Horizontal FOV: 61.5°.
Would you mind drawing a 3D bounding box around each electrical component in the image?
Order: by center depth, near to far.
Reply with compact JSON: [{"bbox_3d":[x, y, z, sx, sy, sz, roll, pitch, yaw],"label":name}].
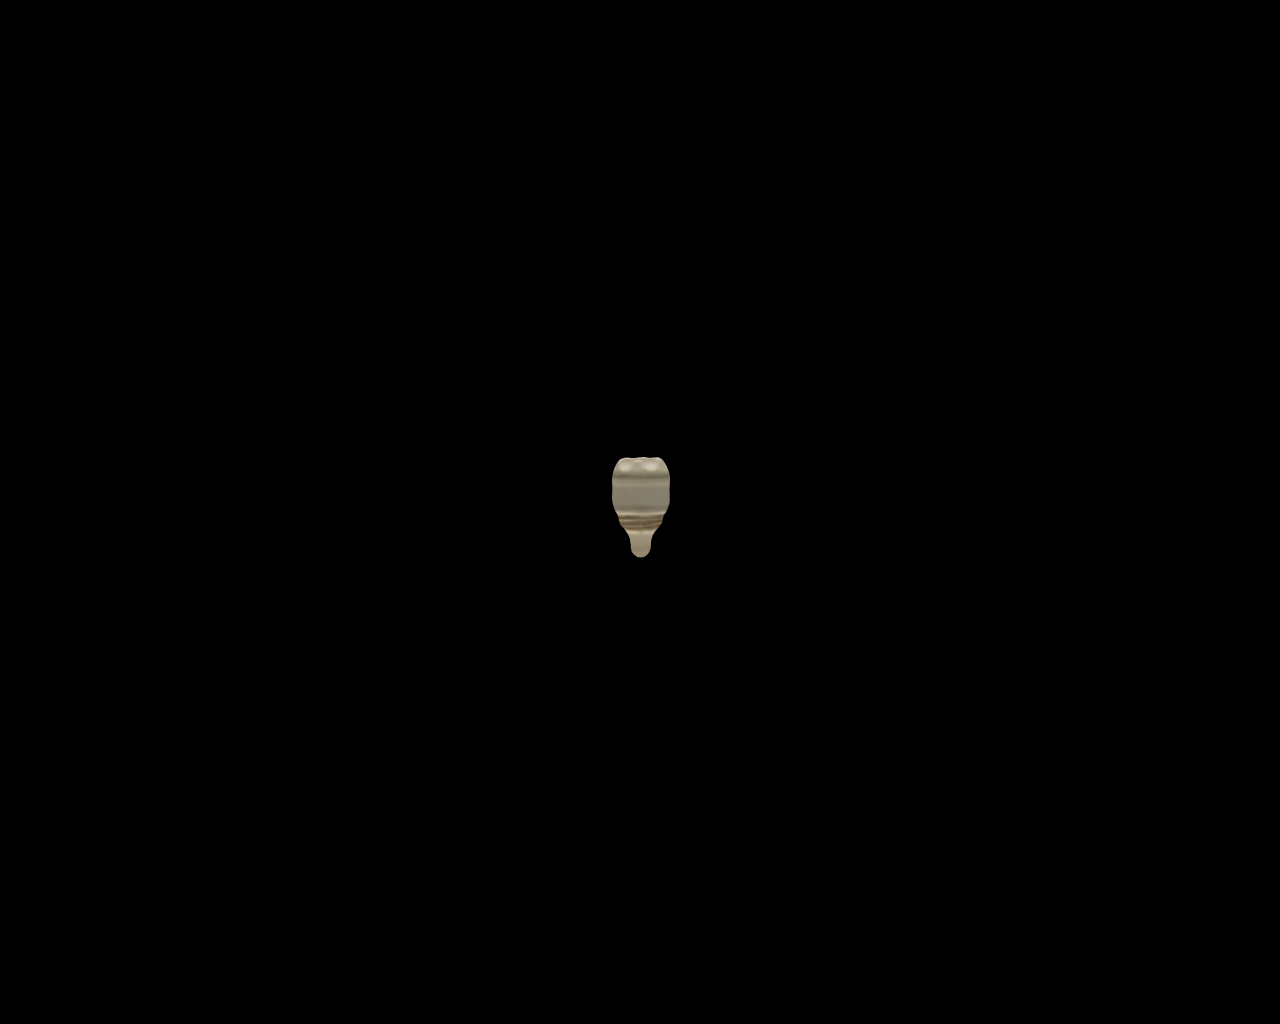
[{"bbox_3d":[0.001,-0.003,0.650,0.035,0.061,0.035,0,4,0],"label":"electrical component"}]
